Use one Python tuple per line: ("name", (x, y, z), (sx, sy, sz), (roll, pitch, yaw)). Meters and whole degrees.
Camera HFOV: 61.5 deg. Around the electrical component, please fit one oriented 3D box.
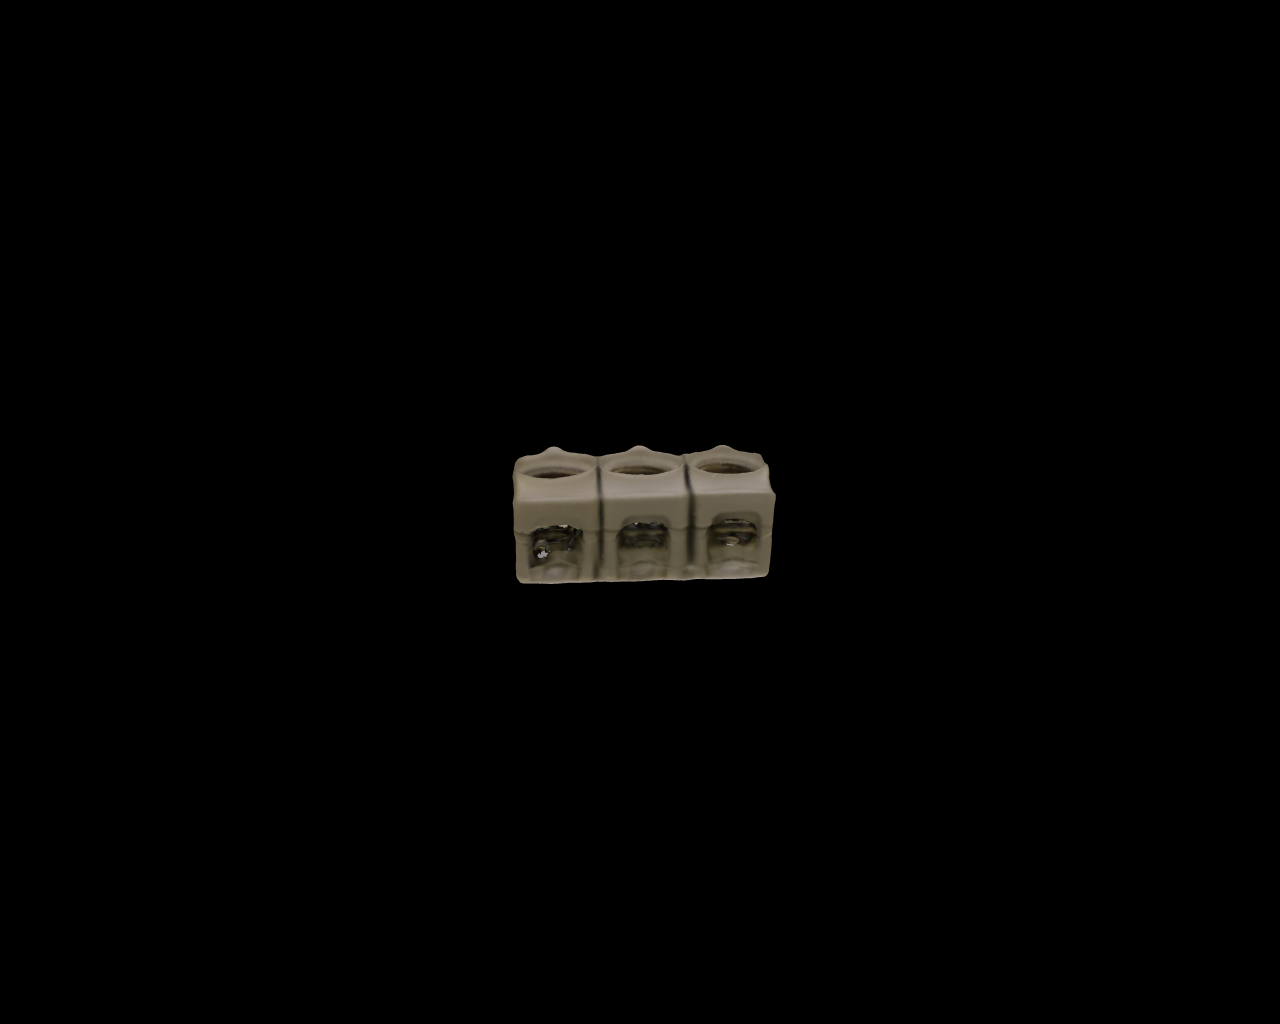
("electrical component", (0.001, -0.003, 0.650), (0.150, 0.061, 0.090), (-1, 20, -2))
